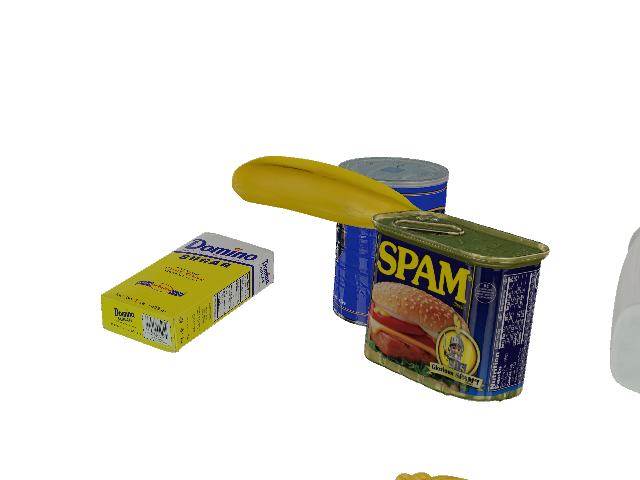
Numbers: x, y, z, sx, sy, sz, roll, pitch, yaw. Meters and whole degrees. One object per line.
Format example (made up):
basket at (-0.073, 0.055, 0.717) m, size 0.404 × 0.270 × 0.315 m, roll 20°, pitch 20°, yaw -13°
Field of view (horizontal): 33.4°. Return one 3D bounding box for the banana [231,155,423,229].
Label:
banana at (-0.008, -0.033, 0.775) m, size 0.198 × 0.037 × 0.069 m, roll 16°, pitch -18°, yaw 40°

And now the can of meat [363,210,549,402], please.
can of meat at (0.072, 0.035, 0.600) m, size 0.057 × 0.084 × 0.102 m, roll -7°, pitch 19°, yaw -41°

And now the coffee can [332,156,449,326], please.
coffee can at (0.065, 0.000, 1.002) m, size 0.103 × 0.140 × 0.103 m, roll 2°, pitch 16°, yaw -1°

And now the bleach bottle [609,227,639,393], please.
bleach bottle at (0.264, 0.034, 0.754) m, size 0.103 × 0.068 × 0.250 m, roll 9°, pitch 21°, yaw 18°

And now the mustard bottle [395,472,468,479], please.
mustard bottle at (0.125, 0.249, 0.902) m, size 0.096 × 0.058 × 0.192 m, roll -18°, pitch 27°, yaw -28°

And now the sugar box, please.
sugar box at (-0.132, 0.048, 1.096) m, size 0.093 × 0.048 × 0.175 m, roll 16°, pitch 32°, yaw 26°
